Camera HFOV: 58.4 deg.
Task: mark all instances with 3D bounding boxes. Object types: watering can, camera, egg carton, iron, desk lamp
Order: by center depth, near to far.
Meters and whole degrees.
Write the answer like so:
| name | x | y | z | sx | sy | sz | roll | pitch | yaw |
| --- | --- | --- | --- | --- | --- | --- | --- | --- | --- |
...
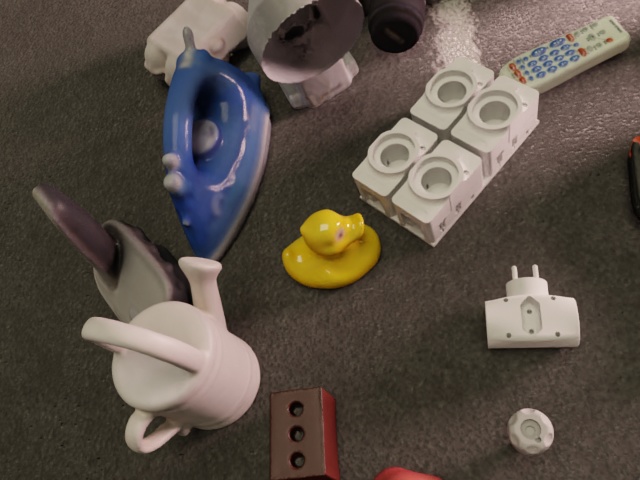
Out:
| name | x | y | z | sx | sy | sz | roll | pitch | yaw |
| --- | --- | --- | --- | --- | --- | --- | --- | --- | --- |
| watering can | -0.135 | 0.100 | 0.522 | 0.100 | 0.194 | 0.173 | -10 | 62 | 13 |
| desk lamp | -0.031 | -0.247 | 0.651 | 0.118 | 0.214 | 0.203 | -30 | 59 | 1 |
| iron | -0.139 | -0.110 | 0.658 | 0.118 | 0.142 | 0.258 | -5 | 63 | 15 |
| camera | 0.079 | -0.310 | 0.713 | 0.143 | 0.101 | 0.137 | -1 | 64 | 17 |
| egg carton | -0.166 | -0.271 | 0.789 | 0.107 | 0.069 | 0.150 | 35 | 79 | 29 |

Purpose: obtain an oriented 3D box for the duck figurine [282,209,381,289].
| name | x | y | z | sx | sy | sz | roll | pitch | yaw |
| --- | --- | --- | --- | --- | --- | --- | --- | --- | --- |
| duck figurine | 0.005 | 0.002 | 0.590 | 0.104 | 0.086 | 0.077 | -16 | 61 | 9 |

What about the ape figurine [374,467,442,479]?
| name | x | y | z | sx | sy | sz | roll | pitch | yaw |
| --- | --- | --- | --- | --- | --- | --- | --- | --- | --- |
| ape figurine | 0.068 | 0.217 | 0.459 | 0.078 | 0.092 | 0.076 | -33 | 59 | 0 |

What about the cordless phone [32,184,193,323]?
| name | x | y | z | sx | sy | sz | roll | pitch | yaw |
| --- | --- | --- | --- | --- | --- | --- | --- | --- | --- |
| cordless phone | -0.214 | 0.027 | 0.588 | 0.147 | 0.185 | 0.094 | 37 | 80 | 29 |
